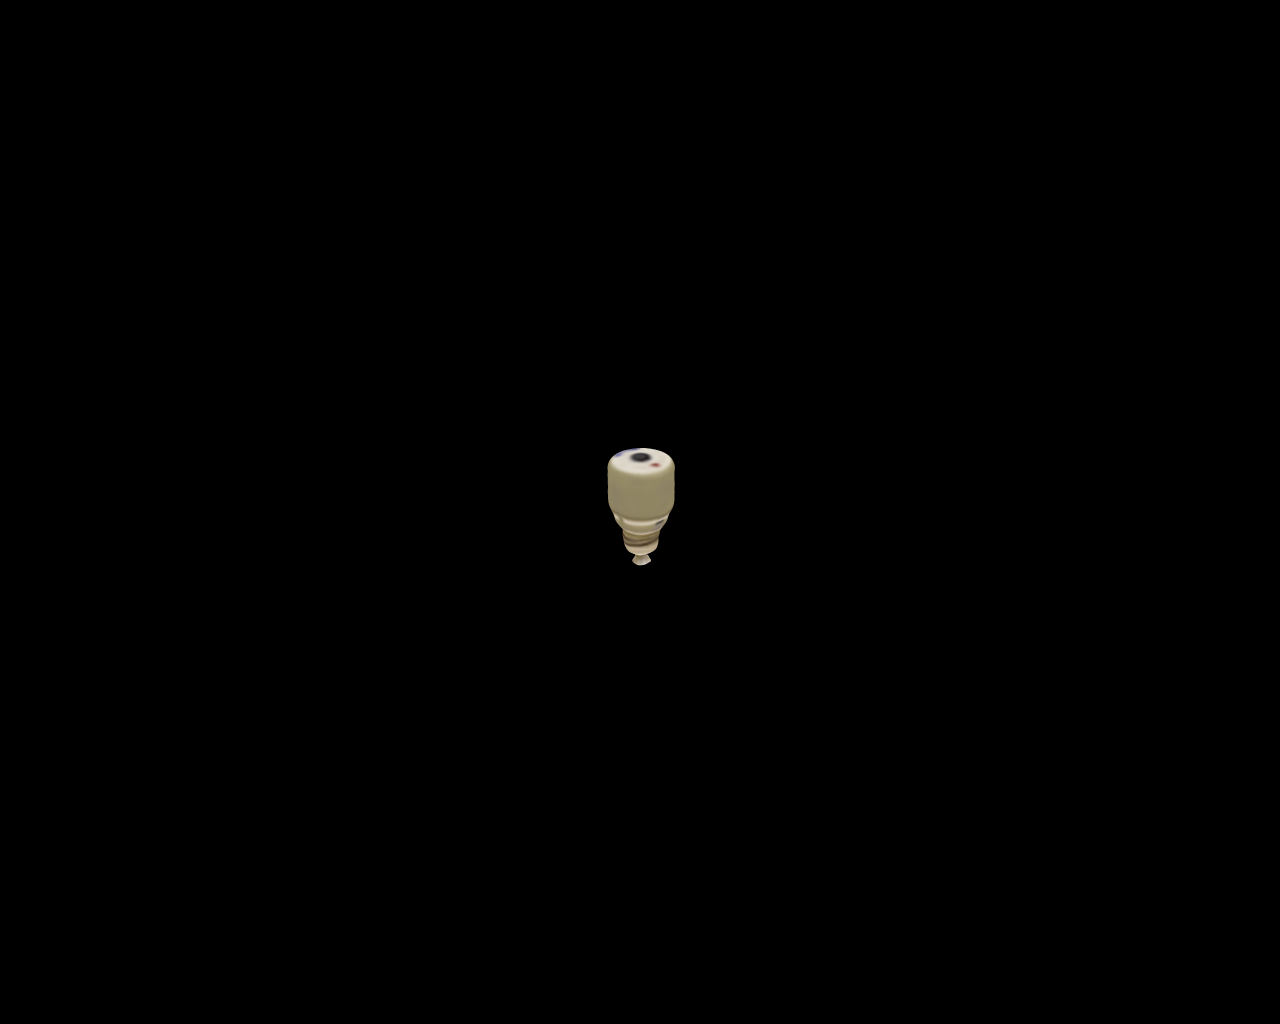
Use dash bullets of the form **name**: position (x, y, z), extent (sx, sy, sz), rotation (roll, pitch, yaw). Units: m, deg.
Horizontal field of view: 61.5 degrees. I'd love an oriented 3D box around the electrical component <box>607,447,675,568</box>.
- **electrical component**: position (0.001, -0.003, 0.650), extent (0.040, 0.078, 0.040), rotation (0, 29, 0)
